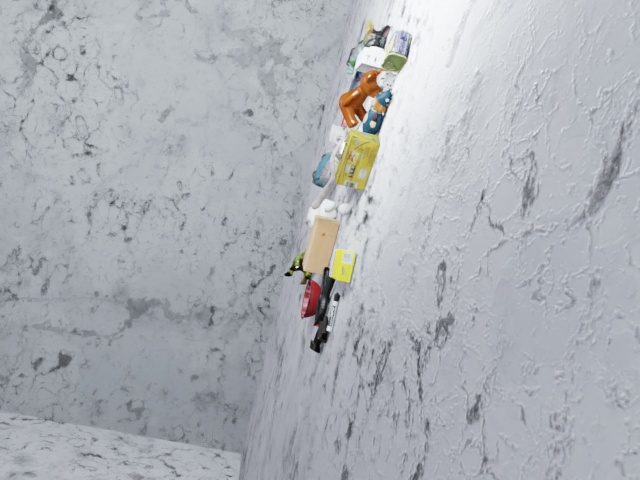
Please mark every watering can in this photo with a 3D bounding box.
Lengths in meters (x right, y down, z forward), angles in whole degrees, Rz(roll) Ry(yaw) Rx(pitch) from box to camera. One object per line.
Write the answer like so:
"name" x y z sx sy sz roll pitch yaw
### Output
"watering can" 0.073 -0.246 1.769 0.347 0.104 0.225 -61 8 3

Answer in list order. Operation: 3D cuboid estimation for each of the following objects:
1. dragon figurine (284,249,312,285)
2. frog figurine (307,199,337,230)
"dragon figurine" -0.055 0.058 2.349 0.403 0.122 0.248 -47 21 57
"frog figurine" 0.006 -0.105 2.077 0.139 0.123 0.157 -59 -9 -14
